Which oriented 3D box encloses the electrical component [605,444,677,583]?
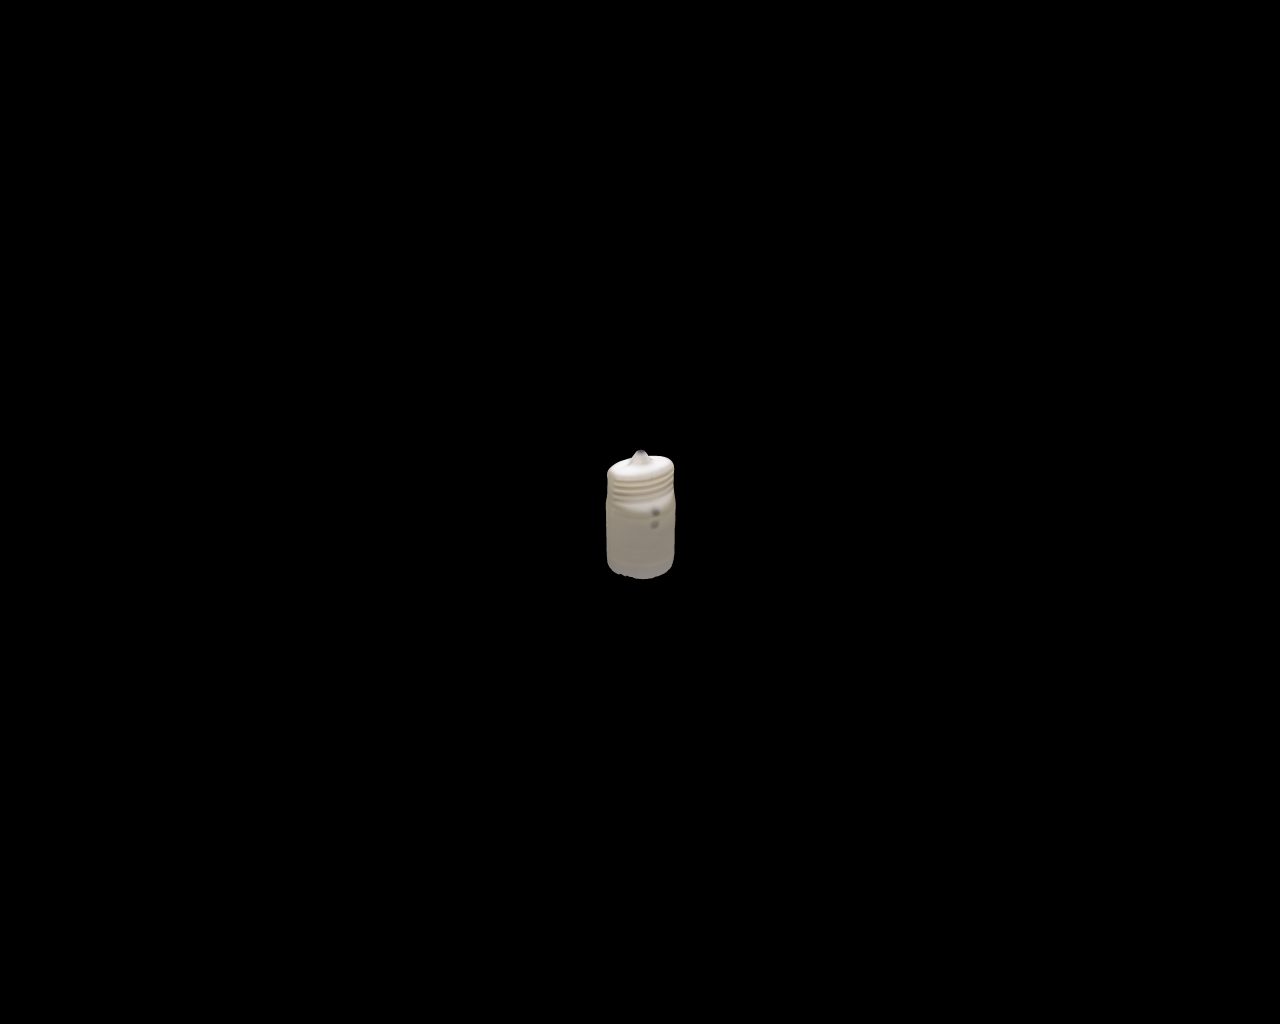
[{"bbox_3d":[0.001,-0.003,0.650,0.043,0.080,0.043,0,29,0],"label":"electrical component"}]
